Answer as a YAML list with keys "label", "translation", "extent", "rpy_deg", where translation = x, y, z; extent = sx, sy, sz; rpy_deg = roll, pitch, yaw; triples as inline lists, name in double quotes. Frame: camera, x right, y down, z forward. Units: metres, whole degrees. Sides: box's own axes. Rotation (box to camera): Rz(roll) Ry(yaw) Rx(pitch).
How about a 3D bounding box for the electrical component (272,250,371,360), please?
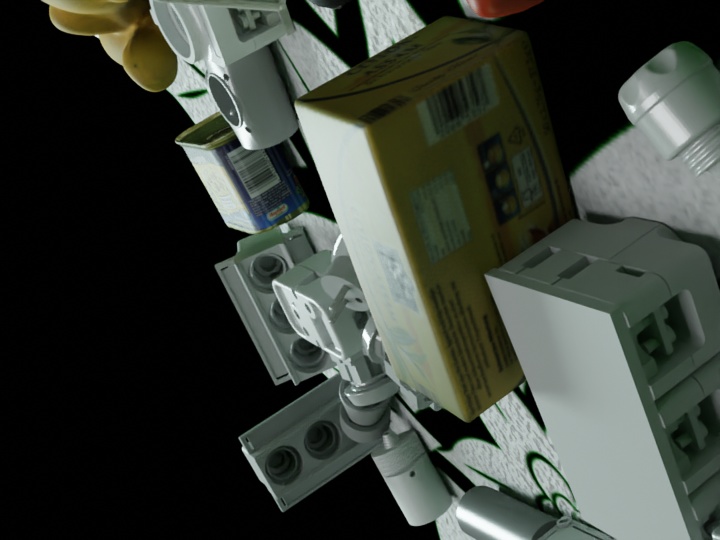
- label: "electrical component"
  translation: [-0.016, 0.022, 0.806]
  extent: [0.095, 0.059, 0.053]
  rpy_deg: [22, 141, 60]

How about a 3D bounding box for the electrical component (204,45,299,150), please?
- label: "electrical component"
  translation: [-0.085, -0.132, 0.758]
  extent: [0.079, 0.044, 0.077]
  rpy_deg: [31, 148, 53]

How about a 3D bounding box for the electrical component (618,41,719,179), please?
- label: "electrical component"
  translation: [0.123, -0.050, 0.386]
  extent: [0.061, 0.035, 0.035]
  rpy_deg: [52, 161, 8]

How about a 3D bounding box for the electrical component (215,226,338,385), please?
- label: "electrical component"
  translation: [-0.062, 0.027, 0.920]
  extent: [0.063, 0.079, 0.121]
  rpy_deg: [-110, -4, -68]

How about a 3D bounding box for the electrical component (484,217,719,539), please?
- label: "electrical component"
  translation: [0.130, 0.057, 0.493]
  extent: [0.089, 0.062, 0.150]
  rpy_deg: [21, 139, 61]

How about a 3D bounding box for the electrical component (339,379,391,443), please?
- label: "electrical component"
  translation: [0.005, 0.117, 0.921]
  extent: [0.045, 0.045, 0.055]
  rpy_deg: [46, 154, 30]

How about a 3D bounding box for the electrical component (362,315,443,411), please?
- label: "electrical component"
  translation: [0.039, 0.050, 0.718]
  extent: [0.057, 0.058, 0.078]
  rpy_deg: [42, 156, 32]

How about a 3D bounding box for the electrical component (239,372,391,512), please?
- label: "electrical component"
  translation: [-0.042, 0.149, 0.976]
  extent: [0.078, 0.121, 0.063]
  rpy_deg: [62, 163, -11]

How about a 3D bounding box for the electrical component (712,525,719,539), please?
- label: "electrical component"
  translation: [0.191, 0.113, 0.431]
  extent: [0.061, 0.062, 0.096]
  rpy_deg: [60, 161, -8]

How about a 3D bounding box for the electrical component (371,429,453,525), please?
- label: "electrical component"
  translation: [0.042, 0.174, 0.925]
  extent: [0.081, 0.043, 0.043]
  rpy_deg: [61, 161, -11]

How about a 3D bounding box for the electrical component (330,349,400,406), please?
- label: "electrical component"
  translation: [0.004, 0.075, 0.864]
  extent: [0.066, 0.048, 0.055]
  rpy_deg: [3, 116, 67]

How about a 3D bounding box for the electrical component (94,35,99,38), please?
- label: "electrical component"
  translation: [-0.233, -0.253, 0.937]
  extent: [0.079, 0.043, 0.077]
  rpy_deg: [44, 157, 34]

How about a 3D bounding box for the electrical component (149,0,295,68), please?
- label: "electrical component"
  translation: [-0.109, -0.210, 0.669]
  extent: [0.089, 0.062, 0.150]
  rpy_deg: [34, 150, 50]

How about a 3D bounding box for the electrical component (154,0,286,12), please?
- label: "electrical component"
  translation: [-0.081, -0.183, 0.603]
  extent: [0.061, 0.096, 0.061]
  rpy_deg: [35, 122, 49]

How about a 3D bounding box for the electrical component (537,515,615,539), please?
- label: "electrical component"
  translation: [0.128, 0.217, 0.696]
  extent: [0.061, 0.096, 0.062]
  rpy_deg: [63, 160, -15]

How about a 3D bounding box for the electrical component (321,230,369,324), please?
- label: "electrical component"
  translation: [0.000, 0.000, 0.706]
  extent: [0.043, 0.079, 0.077]
  rpy_deg: [27, 154, 10]
